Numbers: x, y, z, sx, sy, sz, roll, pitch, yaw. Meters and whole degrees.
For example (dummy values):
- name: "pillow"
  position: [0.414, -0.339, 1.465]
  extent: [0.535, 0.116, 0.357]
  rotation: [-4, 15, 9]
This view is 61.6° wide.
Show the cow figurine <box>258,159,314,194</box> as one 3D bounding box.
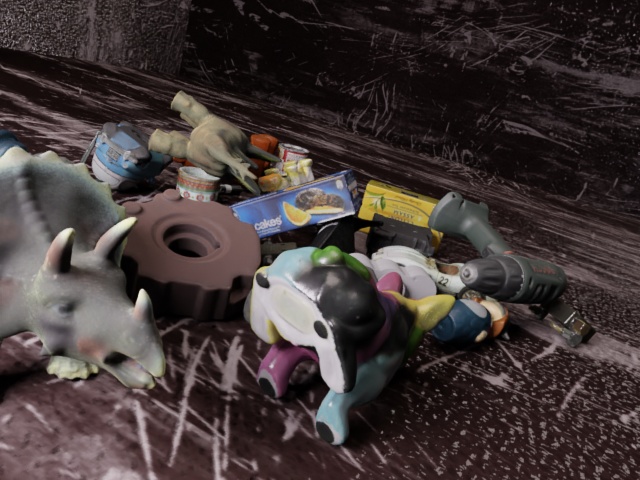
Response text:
- name: "cow figurine"
  position: [-0.066, -0.102, 1.072]
  extent: [0.068, 0.098, 0.167]
  rotation: [-3, 18, 27]

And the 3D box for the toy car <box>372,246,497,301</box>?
- name: "toy car"
  position: [0.178, 0.054, 0.833]
  extent: [0.202, 0.056, 0.073]
  rotation: [17, 18, 4]

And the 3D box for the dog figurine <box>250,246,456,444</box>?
- name: "dog figurine"
  position: [0.045, 0.067, 0.505]
  extent: [0.109, 0.191, 0.219]
  rotation: [20, 32, 34]

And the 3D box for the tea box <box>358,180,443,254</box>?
- name: "tea box"
  position: [0.164, -0.047, 1.063]
  extent: [0.170, 0.098, 0.068]
  rotation: [16, 17, 6]

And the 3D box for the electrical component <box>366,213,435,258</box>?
- name: "electrical component"
  position: [0.143, -0.001, 0.970]
  extent: [0.115, 0.058, 0.134]
  rotation: [17, 18, -1]

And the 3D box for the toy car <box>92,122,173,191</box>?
- name: "toy car"
  position: [-0.326, -0.131, 0.901]
  extent: [0.109, 0.103, 0.162]
  rotation: [37, 9, -6]

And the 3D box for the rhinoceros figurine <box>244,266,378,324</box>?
- name: "rhinoceros figurine"
  position: [-0.003, 0.071, 0.622]
  extent: [0.190, 0.073, 0.112]
  rotation: [4, 31, -37]

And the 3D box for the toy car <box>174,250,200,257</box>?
- name: "toy car"
  position: [-0.206, -0.005, 0.705]
  extent: [0.202, 0.053, 0.089]
  rotation: [9, 16, -16]

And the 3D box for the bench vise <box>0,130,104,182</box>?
- name: "bench vise"
  position: [-0.402, -0.086, 0.676]
  extent: [0.241, 0.128, 0.224]
  rotation: [20, 18, -9]

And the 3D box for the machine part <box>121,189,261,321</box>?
- name: "machine part"
  position: [-0.151, 0.014, 0.614]
  extent: [0.179, 0.056, 0.179]
  rotation: [15, 35, -11]

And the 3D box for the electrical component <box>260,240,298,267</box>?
- name: "electrical component"
  position: [-0.058, 0.020, 0.768]
  extent: [0.063, 0.021, 0.094]
  rotation: [-5, 19, -5]

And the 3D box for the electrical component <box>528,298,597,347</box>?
- name: "electrical component"
  position: [0.366, 0.121, 0.811]
  extent: [0.078, 0.045, 0.102]
  rotation: [38, 8, -30]

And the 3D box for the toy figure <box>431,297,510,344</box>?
- name: "toy figure"
  position: [0.207, 0.106, 0.704]
  extent: [0.154, 0.058, 0.064]
  rotation: [1, 61, -42]

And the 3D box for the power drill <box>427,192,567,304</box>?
- name: "power drill"
  position: [0.246, 0.012, 0.792]
  extent: [0.232, 0.086, 0.207]
  rotation: [14, 23, -32]

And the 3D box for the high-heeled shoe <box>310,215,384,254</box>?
- name: "high-heeled shoe"
  position: [-0.002, -0.003, 0.852]
  extent: [0.145, 0.086, 0.249]
  rotation: [2, 17, 34]

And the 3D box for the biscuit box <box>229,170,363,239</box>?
- name: "biscuit box"
  position: [-0.043, -0.047, 0.797]
  extent: [0.203, 0.059, 0.063]
  rotation: [-15, 11, 18]

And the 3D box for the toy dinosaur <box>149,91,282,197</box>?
- name: "toy dinosaur"
  position: [-0.163, -0.149, 0.871]
  extent: [0.198, 0.105, 0.472]
  rotation: [27, 9, -11]

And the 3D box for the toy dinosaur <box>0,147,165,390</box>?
- name: "toy dinosaur"
  position: [-0.230, -0.005, 0.455]
  extent: [0.131, 0.192, 0.405]
  rotation: [8, 20, -28]

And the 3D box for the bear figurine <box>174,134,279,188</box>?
- name: "bear figurine"
  position: [-0.204, -0.188, 1.145]
  extent: [0.196, 0.131, 0.120]
  rotation: [23, 13, 5]
